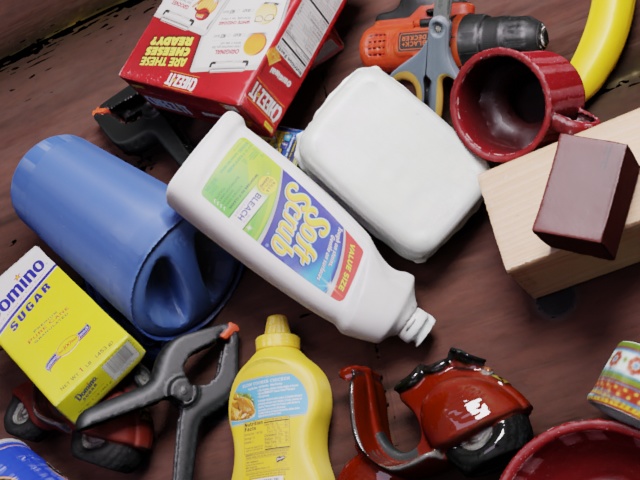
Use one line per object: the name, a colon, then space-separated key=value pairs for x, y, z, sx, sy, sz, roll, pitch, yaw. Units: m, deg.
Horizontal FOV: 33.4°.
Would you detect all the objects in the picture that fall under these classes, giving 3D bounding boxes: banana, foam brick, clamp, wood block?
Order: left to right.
clamp: x=-0.161 y=-0.125 z=1.098 sx=0.210 sy=0.036 sz=0.164 roll=-6 pitch=59 yaw=37
clamp: x=-0.139 y=0.140 z=0.976 sx=0.171 sy=0.120 sz=0.039 roll=-63 pitch=12 yaw=-25
foam brick: x=0.196 y=-0.031 z=0.781 sx=0.053 sy=0.051 sz=0.078 roll=14 pitch=80 yaw=29
banana: x=0.241 y=-0.207 z=0.930 sx=0.070 sy=0.037 sz=0.198 roll=-3 pitch=80 yaw=27
wood block: x=0.243 y=-0.038 z=0.843 sx=0.206 sy=0.090 sz=0.091 roll=-22 pitch=63 yaw=19

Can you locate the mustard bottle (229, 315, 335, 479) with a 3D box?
mustard bottle: x=-0.035 y=0.159 z=0.938 sx=0.096 sy=0.058 sz=0.191 roll=-15 pitch=66 yaw=29

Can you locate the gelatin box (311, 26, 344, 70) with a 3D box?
gelatin box: x=-0.028 y=-0.202 z=1.082 sx=0.089 sy=0.030 sz=0.073 roll=-33 pitch=59 yaw=15

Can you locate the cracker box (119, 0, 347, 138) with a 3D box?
cracker box: x=-0.069 y=-0.214 z=1.015 sx=0.164 sy=0.072 sz=0.213 roll=18 pitch=75 yaw=37

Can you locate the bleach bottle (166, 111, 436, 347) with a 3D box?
bleach bottle: x=-0.006 y=0.001 z=0.921 sx=0.251 sy=0.068 sz=0.102 roll=36 pitch=74 yaw=4

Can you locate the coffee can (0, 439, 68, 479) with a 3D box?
coffee can: x=-0.269 y=0.264 z=0.999 sx=0.140 sy=0.102 sz=0.103 roll=26 pitch=86 yaw=32

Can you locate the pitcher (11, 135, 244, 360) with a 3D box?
pitcher: x=-0.201 y=-0.003 z=1.055 sx=0.243 sy=0.145 sz=0.149 roll=32 pitch=76 yaw=36

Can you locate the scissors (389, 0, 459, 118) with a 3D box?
scissors: x=0.090 y=-0.180 z=0.945 sx=0.096 sy=0.016 sz=0.202 roll=2 pitch=115 yaw=31

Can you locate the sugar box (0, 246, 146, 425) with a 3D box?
sugar box: x=-0.253 y=0.086 z=1.013 sx=0.093 sy=0.048 sz=0.176 roll=-45 pitch=54 yaw=-14

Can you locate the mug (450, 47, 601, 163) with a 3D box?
mug: x=0.178 y=-0.111 z=0.886 sx=0.117 sy=0.081 sz=0.093 roll=25 pitch=115 yaw=33

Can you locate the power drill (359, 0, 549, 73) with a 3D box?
power drill: x=0.123 y=-0.246 z=0.977 sx=0.185 sy=0.057 sz=0.187 roll=2 pitch=87 yaw=32

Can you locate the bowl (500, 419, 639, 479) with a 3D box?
bowl: x=0.210 y=0.217 z=0.788 sx=0.162 sy=0.055 sz=0.162 roll=-10 pitch=68 yaw=25

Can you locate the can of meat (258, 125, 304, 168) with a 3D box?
can of meat: x=-0.050 y=-0.062 z=1.028 sx=0.084 sy=0.057 sz=0.102 roll=14 pitch=80 yaw=29
